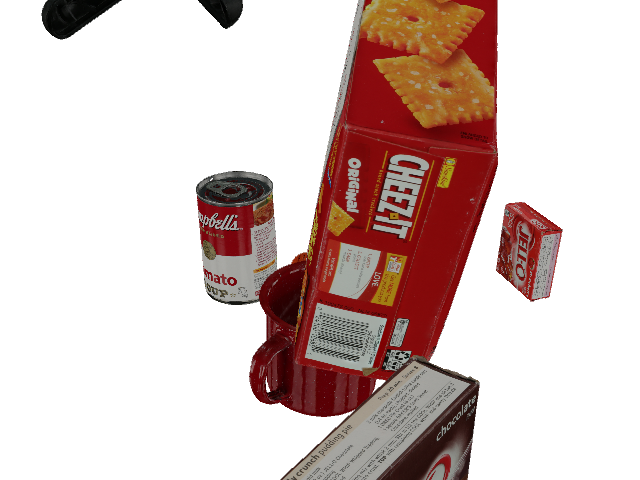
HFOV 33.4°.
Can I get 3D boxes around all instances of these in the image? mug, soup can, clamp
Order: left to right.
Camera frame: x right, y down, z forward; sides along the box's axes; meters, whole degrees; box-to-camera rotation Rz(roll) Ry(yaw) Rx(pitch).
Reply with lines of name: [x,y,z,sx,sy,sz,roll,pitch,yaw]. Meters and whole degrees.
clamp: [-0.091,-0.179,0.673,0.120,0.171,0.039,8,-42,11]
soup can: [-0.074,-0.002,0.954,0.068,0.102,0.068,-1,28,1]
mug: [-0.006,0.077,0.763,0.093,0.081,0.117,25,39,31]

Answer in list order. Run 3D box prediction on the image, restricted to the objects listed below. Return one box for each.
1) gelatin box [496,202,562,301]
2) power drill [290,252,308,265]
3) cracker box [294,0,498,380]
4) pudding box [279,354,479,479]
gelatin box: [0.231,0.011,1.194,0.030,0.089,0.073,-9,31,-22]
power drill: [0.043,0.068,1.238,0.188,0.057,0.184,0,27,6]
cracker box: [0.043,-0.061,0.546,0.072,0.213,0.164,11,-43,0]
pudding box: [0.022,0.115,0.454,0.039,0.090,0.113,22,39,28]
